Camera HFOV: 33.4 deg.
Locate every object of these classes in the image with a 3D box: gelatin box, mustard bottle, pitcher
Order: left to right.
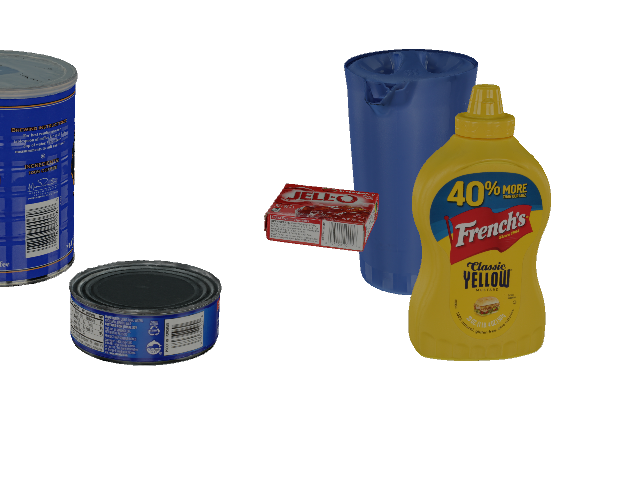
[{"bbox_3d":[0.002,-0.022,0.943,0.089,0.030,0.073,7,25,11],"label":"gelatin box"},{"bbox_3d":[0.099,-0.075,1.115,0.149,0.243,0.145,-8,24,-14],"label":"pitcher"},{"bbox_3d":[0.112,-0.013,0.749,0.096,0.192,0.058,-1,16,-5],"label":"mustard bottle"}]

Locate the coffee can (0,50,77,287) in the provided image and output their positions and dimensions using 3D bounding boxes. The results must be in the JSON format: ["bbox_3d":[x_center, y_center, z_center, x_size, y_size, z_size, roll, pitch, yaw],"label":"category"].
[{"bbox_3d":[-0.222,-0.052,0.744,0.103,0.140,0.103,5,23,-2],"label":"coffee can"}]

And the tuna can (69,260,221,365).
[{"bbox_3d":[-0.100,0.040,0.611,0.086,0.034,0.086,3,17,-1],"label":"tuna can"}]
